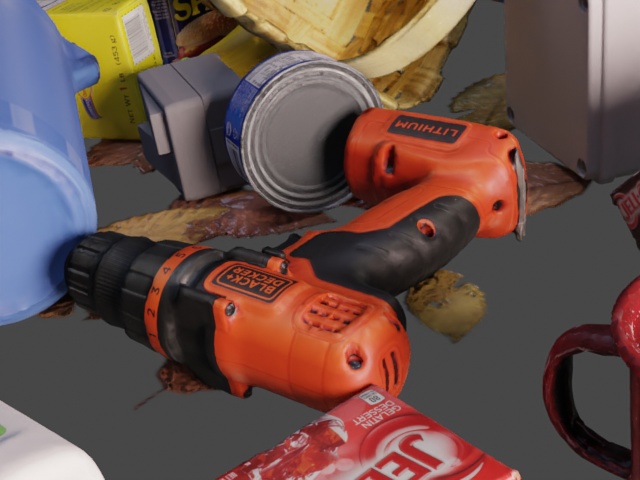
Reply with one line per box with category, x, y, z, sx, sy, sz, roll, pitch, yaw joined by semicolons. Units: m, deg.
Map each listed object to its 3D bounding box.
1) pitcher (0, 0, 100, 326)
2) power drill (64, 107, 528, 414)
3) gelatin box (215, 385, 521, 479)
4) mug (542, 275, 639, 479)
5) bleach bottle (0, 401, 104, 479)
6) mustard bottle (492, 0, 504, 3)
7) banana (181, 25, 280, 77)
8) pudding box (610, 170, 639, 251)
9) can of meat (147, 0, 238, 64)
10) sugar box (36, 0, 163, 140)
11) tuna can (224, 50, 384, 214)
pitcher;-0.204;-0.053;0.596;0.149;0.144;0.243;-46;32;8
power drill;-0.003;0.001;0.503;0.185;0.057;0.187;17;41;35
gelatin box;0.011;0.091;0.354;0.089;0.030;0.073;-26;32;-28
mug;0.125;0.057;0.326;0.117;0.081;0.093;6;32;27
bleach bottle;-0.186;0.082;0.403;0.251;0.068;0.102;15;36;42
mustard bottle;0.136;-0.212;0.827;0.192;0.058;0.096;14;21;13
banana;-0.031;-0.169;0.793;0.197;0.037;0.070;-48;0;-20
pudding box;0.194;-0.038;0.466;0.090;0.039;0.114;-20;-11;-19
can of meat;-0.096;-0.167;0.815;0.101;0.084;0.058;-31;35;-35
sugar box;-0.194;-0.120;0.751;0.176;0.093;0.048;2;29;23
tuna can;-0.009;-0.060;0.584;0.086;0.086;0.034;-19;28;-17
